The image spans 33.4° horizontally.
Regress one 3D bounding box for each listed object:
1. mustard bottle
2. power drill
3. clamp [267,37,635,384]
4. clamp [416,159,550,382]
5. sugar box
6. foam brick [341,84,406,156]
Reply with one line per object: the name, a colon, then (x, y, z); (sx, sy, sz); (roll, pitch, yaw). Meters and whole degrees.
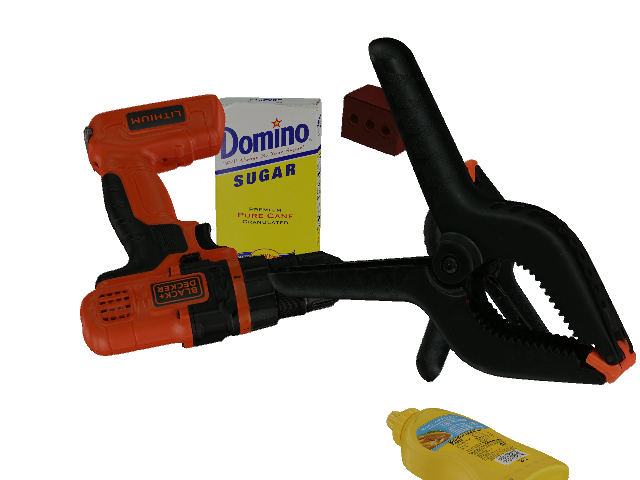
mustard bottle: (0.135, 0.206, 1.025); (0.096, 0.058, 0.192); (-14, 24, -38)
power drill: (-0.086, -0.015, 0.758); (0.184, 0.188, 0.057); (-10, -33, -11)
clamp: (0.075, -0.001, 0.564); (0.210, 0.165, 0.036); (29, 26, 25)
clamp: (0.113, 0.027, 0.826); (0.120, 0.171, 0.039); (-15, -2, -29)
sugar box: (-0.046, -0.037, 0.946); (0.093, 0.176, 0.048); (1, 15, 5)
foam brick: (0.069, -0.138, 1.214); (0.078, 0.053, 0.051); (23, 35, 30)
